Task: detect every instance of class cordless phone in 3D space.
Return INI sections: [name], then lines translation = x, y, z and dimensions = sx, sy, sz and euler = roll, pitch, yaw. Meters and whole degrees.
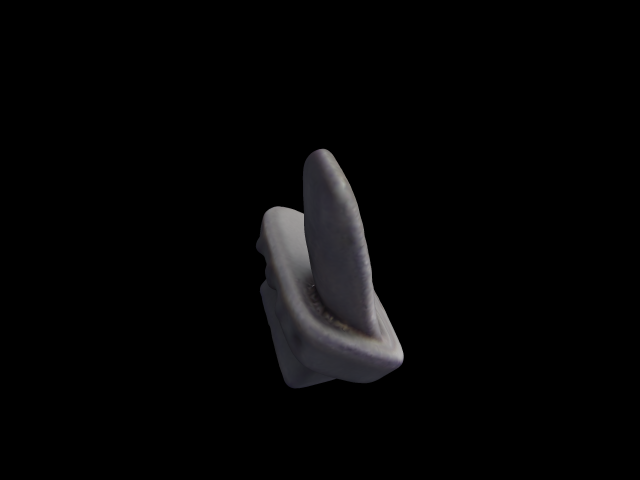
[cordless phone]
translation = 0.004, 0.001, 0.400
dimensions = 0.094, 0.185, 0.147
euler = -14, 43, -15
